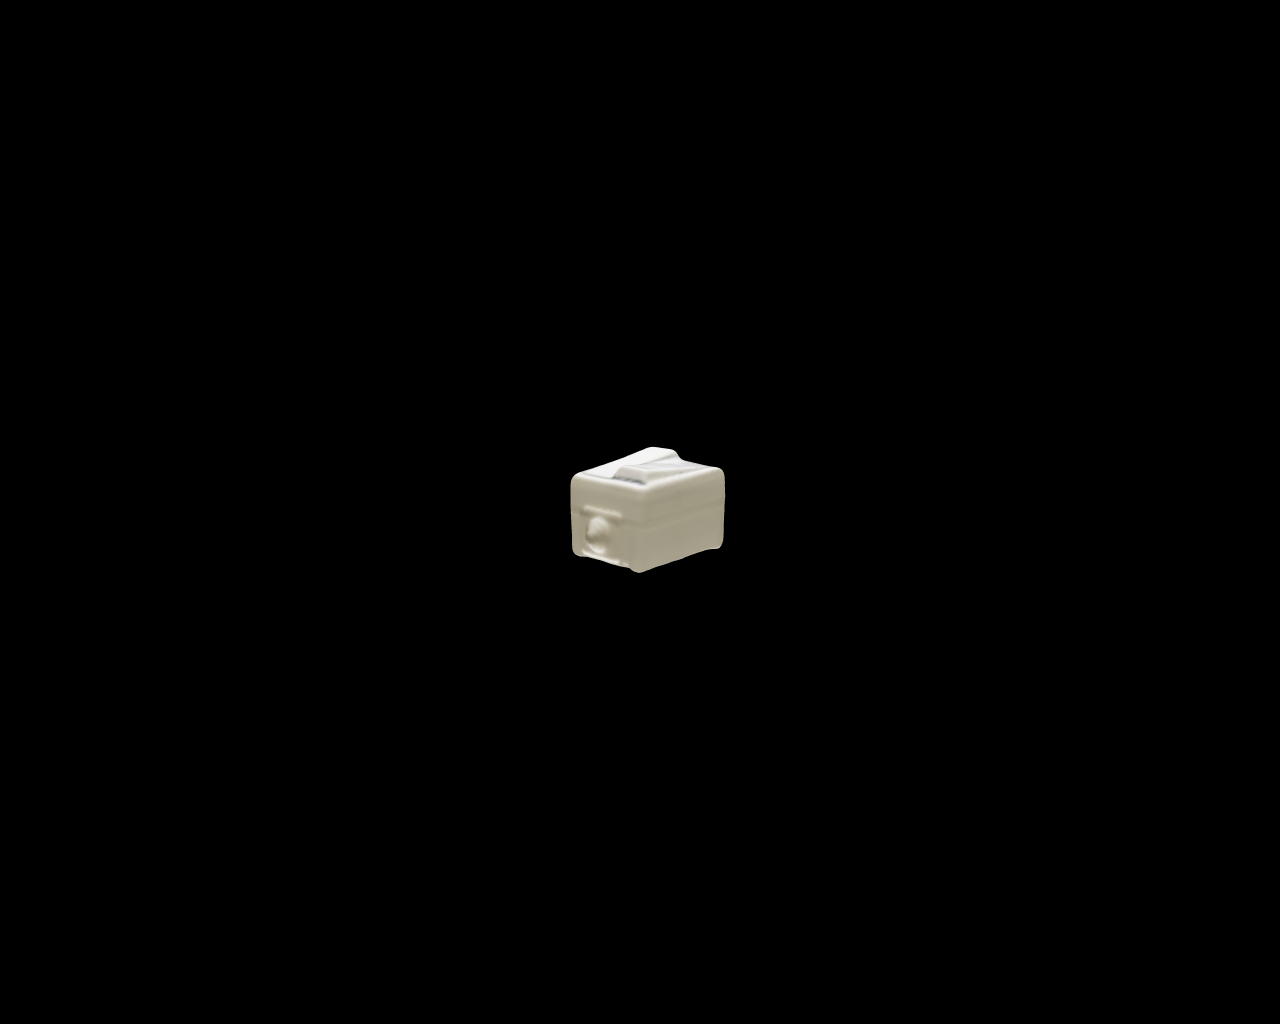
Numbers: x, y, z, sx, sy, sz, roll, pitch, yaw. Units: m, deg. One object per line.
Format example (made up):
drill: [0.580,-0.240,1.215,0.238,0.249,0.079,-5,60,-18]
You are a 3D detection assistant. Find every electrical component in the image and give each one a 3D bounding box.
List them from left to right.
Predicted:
electrical component: [0.001,-0.003,0.650,0.062,0.061,0.096,14,20,42]
